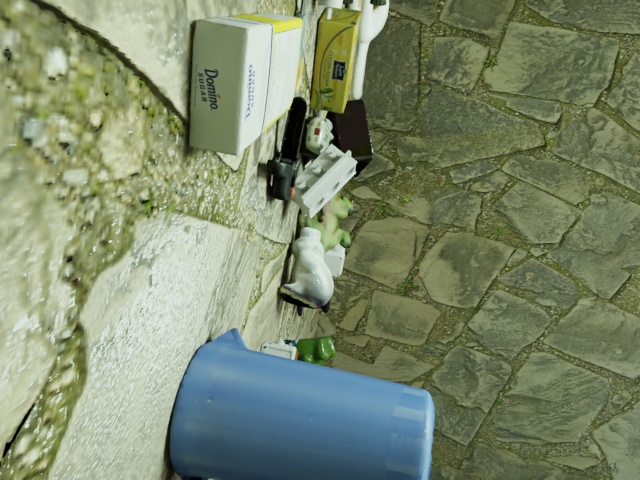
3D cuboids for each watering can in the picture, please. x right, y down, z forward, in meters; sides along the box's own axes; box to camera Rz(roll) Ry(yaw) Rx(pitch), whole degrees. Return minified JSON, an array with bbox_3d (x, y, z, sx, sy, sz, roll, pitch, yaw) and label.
[{"bbox_3d":[0.118,-0.556,1.337,0.229,0.104,0.341,-73,172,-63],"label":"watering can"}]

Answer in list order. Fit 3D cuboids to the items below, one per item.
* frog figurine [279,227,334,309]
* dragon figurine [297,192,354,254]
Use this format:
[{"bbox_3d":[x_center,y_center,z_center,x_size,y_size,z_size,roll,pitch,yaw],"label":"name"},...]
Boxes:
[{"bbox_3d":[-0.015,0.060,1.091,0.162,0.123,0.135,-66,152,-18],"label":"frog figurine"},{"bbox_3d":[0.004,-0.062,1.237,0.242,0.122,0.412,19,73,-77],"label":"dragon figurine"}]
